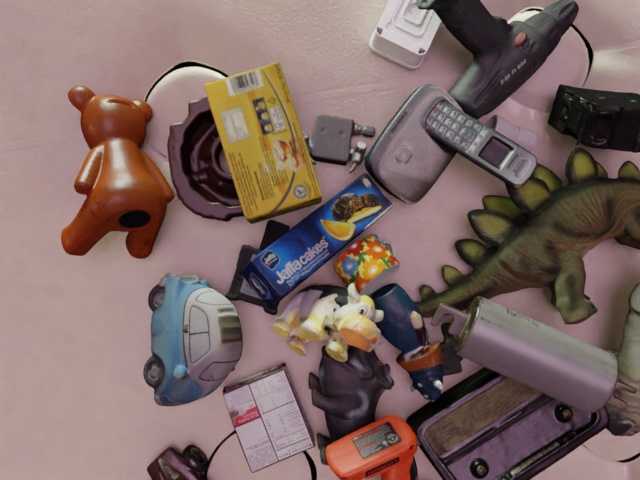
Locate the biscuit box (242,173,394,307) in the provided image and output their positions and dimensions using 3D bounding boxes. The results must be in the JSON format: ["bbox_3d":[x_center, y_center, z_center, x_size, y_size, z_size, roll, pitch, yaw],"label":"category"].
[{"bbox_3d":[-0.001,-0.002,0.674,0.203,0.063,0.059,-39,89,-26],"label":"biscuit box"}]

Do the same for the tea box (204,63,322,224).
[{"bbox_3d":[-0.067,-0.113,0.651,0.098,0.068,0.169,-16,89,-2],"label":"tea box"}]

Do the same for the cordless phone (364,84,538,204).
[{"bbox_3d":[0.166,-0.096,0.687,0.184,0.088,0.146,35,84,16],"label":"cordless phone"}]

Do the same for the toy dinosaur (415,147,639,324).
[{"bbox_3d":[0.296,0.006,0.707,0.471,0.105,0.198,-33,81,0],"label":"toy dinosaur"}]

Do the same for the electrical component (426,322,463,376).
[{"bbox_3d":[0.161,0.161,0.724,0.063,0.021,0.094,-9,86,-4],"label":"electrical component"}]

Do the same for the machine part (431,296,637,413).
[{"bbox_3d":[0.251,0.133,0.635,0.243,0.079,0.079,25,85,7],"label":"machine part"}]

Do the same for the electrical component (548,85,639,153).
[{"bbox_3d":[0.374,-0.163,0.707,0.115,0.134,0.058,7,119,-5],"label":"electrical component"}]

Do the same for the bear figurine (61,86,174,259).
[{"bbox_3d":[-0.266,-0.090,0.684,0.132,0.120,0.196,-47,57,34],"label":"bear figurine"}]

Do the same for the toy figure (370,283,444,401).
[{"bbox_3d":[0.117,0.130,0.680,0.058,0.064,0.154,-30,96,-10],"label":"toy figure"}]

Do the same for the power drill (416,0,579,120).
[{"bbox_3d":[0.227,-0.288,0.699,0.232,0.086,0.207,-50,131,-1],"label":"power drill"}]

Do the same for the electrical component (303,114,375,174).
[{"bbox_3d":[0.019,-0.130,0.725,0.102,0.045,0.078,15,87,-2],"label":"electrical component"}]

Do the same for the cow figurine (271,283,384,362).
[{"bbox_3d":[0.021,0.091,0.650,0.068,0.167,0.098,49,58,-23],"label":"cow figurine"}]

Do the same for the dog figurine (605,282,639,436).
[{"bbox_3d":[0.416,0.143,0.697,0.121,0.190,0.172,24,42,-12],"label":"dog figurine"}]

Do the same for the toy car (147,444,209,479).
[{"bbox_3d":[-0.140,0.352,0.680,0.089,0.053,0.202,-42,90,-2],"label":"toy car"}]

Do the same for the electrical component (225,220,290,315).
[{"bbox_3d":[-0.071,0.033,0.708,0.075,0.048,0.119,22,87,-2],"label":"electrical component"}]

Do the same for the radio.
[{"bbox_3d":[0.242,0.234,0.696,0.230,0.073,0.131,-30,86,-4],"label":"radio"}]

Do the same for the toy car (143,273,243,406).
[{"bbox_3d":[-0.144,0.118,0.657,0.103,0.109,0.161,-8,78,26],"label":"toy car"}]

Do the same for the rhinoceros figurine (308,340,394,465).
[{"bbox_3d":[0.042,0.197,0.689,0.112,0.073,0.190,-1,86,-2],"label":"rhinoceros figurine"}]

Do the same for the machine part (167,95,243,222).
[{"bbox_3d":[-0.113,-0.107,0.712,0.179,0.056,0.179,0,87,-2],"label":"machine part"}]
